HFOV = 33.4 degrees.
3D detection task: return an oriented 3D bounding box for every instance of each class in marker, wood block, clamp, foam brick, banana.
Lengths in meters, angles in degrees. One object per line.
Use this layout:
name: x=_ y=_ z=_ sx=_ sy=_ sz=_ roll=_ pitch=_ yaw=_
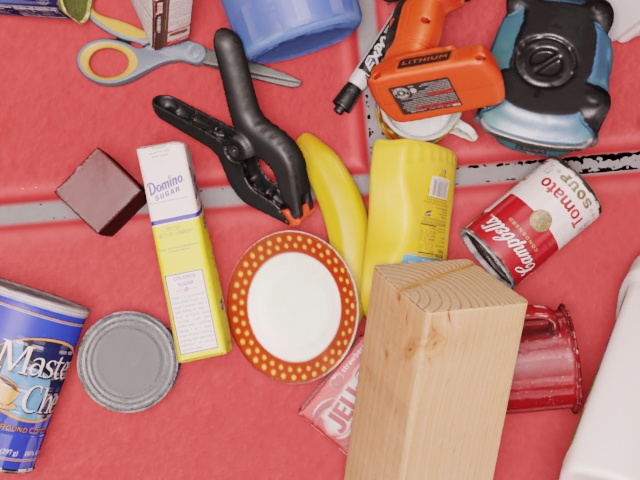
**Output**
marker: x=0.049 y=-0.162 z=0.940 sx=0.020 sy=0.020 sz=0.121 roll=34 pitch=87 yaw=1
wood block: x=0.085 y=0.128 z=0.841 sx=0.090 sy=0.090 sz=0.206 roll=-3 pitch=112 yaw=-24
clamp: x=-0.072 y=-0.083 z=0.905 sx=0.039 sy=0.120 sz=0.171 roll=-34 pitch=98 yaw=-41
foam brick: x=-0.181 y=-0.039 z=0.899 sx=0.051 sy=0.078 sz=0.053 roll=44 pitch=87 yaw=0
banana: x=0.012 y=0.005 z=0.920 sx=0.069 sy=0.037 sz=0.198 roll=1 pitch=87 yaw=-1

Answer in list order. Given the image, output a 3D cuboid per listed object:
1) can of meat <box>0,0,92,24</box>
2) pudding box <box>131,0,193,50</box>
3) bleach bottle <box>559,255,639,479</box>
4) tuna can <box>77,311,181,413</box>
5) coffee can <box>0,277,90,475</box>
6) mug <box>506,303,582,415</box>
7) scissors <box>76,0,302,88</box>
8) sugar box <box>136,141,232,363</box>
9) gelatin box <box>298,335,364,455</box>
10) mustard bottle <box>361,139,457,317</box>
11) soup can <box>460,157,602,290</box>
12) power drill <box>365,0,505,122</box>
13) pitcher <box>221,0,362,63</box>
can of meat: x=-0.241 y=-0.240 z=0.914 sx=0.084 sy=0.057 sz=0.102 roll=6 pitch=84 yaw=13
pudding box: x=-0.144 y=-0.230 z=0.895 sx=0.039 sy=0.090 sz=0.113 roll=-21 pitch=77 yaw=-14
bleach bottle: x=0.257 y=0.106 z=0.870 sx=0.068 sy=0.102 sz=0.250 roll=13 pitch=54 yaw=19
tuna can: x=-0.162 y=0.104 z=0.913 sx=0.086 sy=0.034 sz=0.086 roll=0 pitch=86 yaw=-1
coffee can: x=-0.261 y=0.108 z=0.876 sx=0.103 sy=0.103 sz=0.140 roll=19 pitch=87 yaw=0
mug: x=0.168 y=0.095 z=0.884 sx=0.081 sy=0.117 sz=0.093 roll=-6 pitch=49 yaw=3
scissors: x=-0.126 y=-0.150 z=0.936 sx=0.202 sy=0.016 sz=0.096 roll=31 pitch=85 yaw=2
sugar box: x=-0.111 y=0.011 z=0.890 sx=0.048 sy=0.093 sz=0.176 roll=-9 pitch=87 yaw=-3
gelatin box: x=0.036 y=0.138 z=0.917 sx=0.073 sy=0.030 sz=0.089 roll=40 pitch=86 yaw=1
mustard bottle: x=0.072 y=0.016 z=0.895 sx=0.058 sy=0.096 sz=0.191 roll=4 pitch=87 yaw=32
soup can: x=0.180 y=-0.014 z=0.911 sx=0.102 sy=0.068 sz=0.068 roll=-39 pitch=88 yaw=-4
power drill: x=0.115 y=-0.190 z=0.862 sx=0.185 sy=0.057 sz=0.187 roll=-10 pitch=52 yaw=27
pitcher: x=-0.059 y=-0.275 z=0.899 sx=0.144 sy=0.149 sz=0.243 roll=-17 pitch=90 yaw=-23
